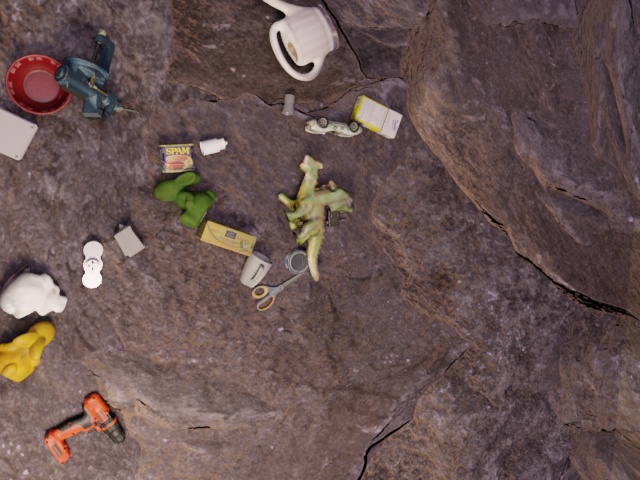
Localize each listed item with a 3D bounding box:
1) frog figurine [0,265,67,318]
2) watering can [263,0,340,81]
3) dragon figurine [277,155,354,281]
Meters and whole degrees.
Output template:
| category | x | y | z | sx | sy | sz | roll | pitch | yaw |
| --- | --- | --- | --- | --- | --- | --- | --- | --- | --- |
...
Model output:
| category | x | y | z | sx | sy | sz | roll | pitch | yaw |
| --- | --- | --- | --- | --- | --- | --- | --- | --- | --- |
| frog figurine | -0.797 | 0.161 | 1.436 | 0.158 | 0.121 | 0.140 | 38 | 62 | -11 |
| watering can | -0.070 | -0.692 | 1.655 | 0.226 | 0.104 | 0.343 | -31 | 108 | -18 |
| dragon figurine | 0.005 | -0.087 | 1.727 | 0.243 | 0.123 | 0.406 | -25 | 105 | -8 |
